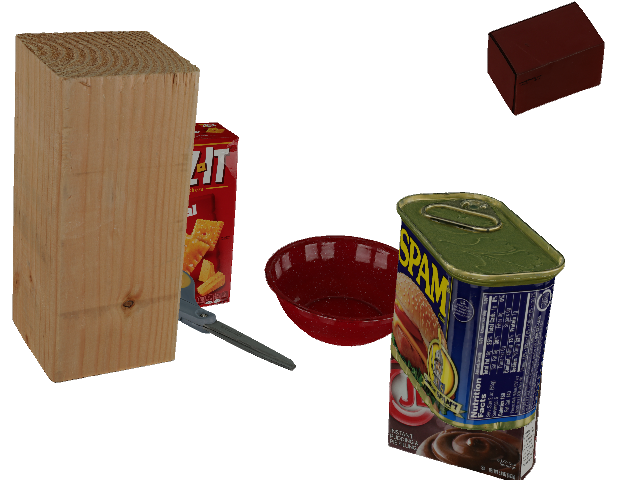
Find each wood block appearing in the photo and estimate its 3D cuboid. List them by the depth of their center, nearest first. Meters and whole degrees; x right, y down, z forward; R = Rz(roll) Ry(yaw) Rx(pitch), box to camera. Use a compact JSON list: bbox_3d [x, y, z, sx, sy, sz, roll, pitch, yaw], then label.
[{"bbox_3d":[-0.144,-0.023,0.694,0.090,0.206,0.090,-8,30,-31],"label":"wood block"}]

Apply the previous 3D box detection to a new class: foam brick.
[{"bbox_3d":[0.180,-0.146,0.856,0.078,0.051,0.053,-20,-33,-5],"label":"foam brick"}]

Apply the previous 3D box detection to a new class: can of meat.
[{"bbox_3d":[0.072,0.033,0.523,0.057,0.084,0.102,-3,24,-14],"label":"can of meat"}]

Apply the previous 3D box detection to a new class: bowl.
[{"bbox_3d":[0.024,0.056,1.054,0.162,0.055,0.162,4,29,-2],"label":"bowl"}]

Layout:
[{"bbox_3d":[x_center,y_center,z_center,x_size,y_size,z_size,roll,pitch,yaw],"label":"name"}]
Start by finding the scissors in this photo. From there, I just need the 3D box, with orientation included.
[{"bbox_3d":[-0.095,0.058,0.892,0.202,0.016,0.096,16,23,18],"label":"scissors"}]

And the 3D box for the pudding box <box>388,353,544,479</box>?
[{"bbox_3d":[0.107,0.122,0.802,0.114,0.090,0.039,10,20,28],"label":"pudding box"}]

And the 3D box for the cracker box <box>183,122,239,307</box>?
[{"bbox_3d":[-0.183,-0.022,1.235,0.163,0.214,0.072,-7,24,-30],"label":"cracker box"}]
